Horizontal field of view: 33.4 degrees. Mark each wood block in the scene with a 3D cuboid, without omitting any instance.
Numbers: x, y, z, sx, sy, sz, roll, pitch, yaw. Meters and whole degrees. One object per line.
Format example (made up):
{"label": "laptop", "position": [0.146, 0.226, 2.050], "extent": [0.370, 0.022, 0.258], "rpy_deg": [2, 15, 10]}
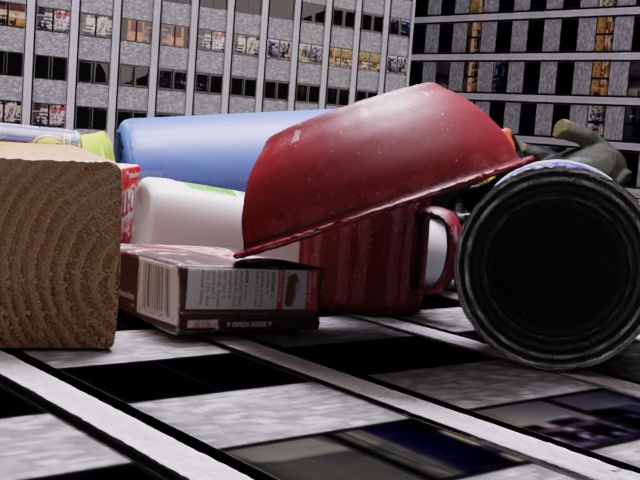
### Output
{"label": "wood block", "position": [-0.167, -0.006, 0.580], "extent": [0.090, 0.090, 0.206], "rpy_deg": [1, 7, -18]}

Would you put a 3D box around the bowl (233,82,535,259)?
{"label": "bowl", "position": [0.024, -0.040, 0.547], "extent": [0.162, 0.055, 0.162], "rpy_deg": [-18, 2, 0]}

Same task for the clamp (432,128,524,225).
{"label": "clamp", "position": [0.095, -0.023, 0.828], "extent": [0.164, 0.036, 0.210], "rpy_deg": [-1, -23, -7]}

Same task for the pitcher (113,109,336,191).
{"label": "pitcher", "position": [-0.058, -0.057, 0.945], "extent": [0.242, 0.145, 0.149], "rpy_deg": [-1, -14, -16]}

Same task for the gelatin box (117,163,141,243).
{"label": "gelatin box", "position": [-0.155, -0.018, 0.775], "extent": [0.030, 0.073, 0.089], "rpy_deg": [5, 6, 3]}

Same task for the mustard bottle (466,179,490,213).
{"label": "mustard bottle", "position": [0.117, -0.039, 0.941], "extent": [0.096, 0.058, 0.192], "rpy_deg": [-27, -3, -15]}

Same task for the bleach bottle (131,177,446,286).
{"label": "bleach bottle", "position": [-0.005, 0.001, 0.772], "extent": [0.250, 0.068, 0.103], "rpy_deg": [5, 3, -16]}

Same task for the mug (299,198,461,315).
{"label": "mug", "position": [0.038, 0.003, 0.674], "extent": [0.117, 0.081, 0.093], "rpy_deg": [8, 7, 34]}

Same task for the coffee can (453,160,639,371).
{"label": "coffee can", "position": [0.131, 0.008, 0.590], "extent": [0.103, 0.103, 0.140], "rpy_deg": [6, 6, 12]}

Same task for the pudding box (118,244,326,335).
{"label": "pudding box", "position": [-0.065, 0.025, 0.596], "extent": [0.089, 0.039, 0.114], "rpy_deg": [1, 7, -34]}

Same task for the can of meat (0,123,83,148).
{"label": "can of meat", "position": [-0.220, -0.035, 0.770], "extent": [0.083, 0.102, 0.058], "rpy_deg": [3, 5, -30]}
